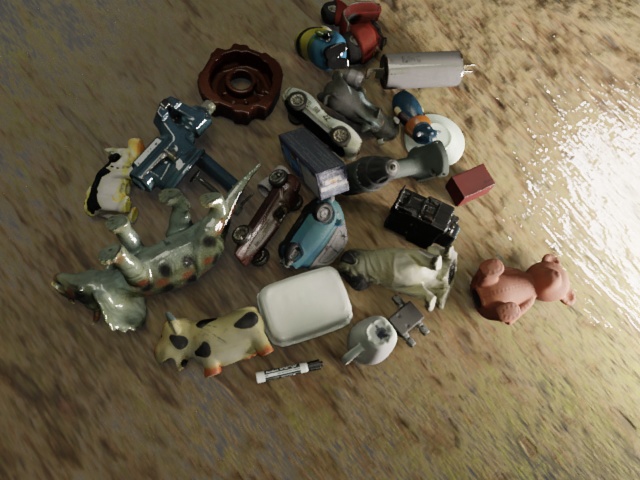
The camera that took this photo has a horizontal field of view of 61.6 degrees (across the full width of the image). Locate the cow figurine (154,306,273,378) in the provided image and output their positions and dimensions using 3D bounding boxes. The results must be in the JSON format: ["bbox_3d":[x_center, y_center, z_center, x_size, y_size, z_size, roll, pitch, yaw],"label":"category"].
[{"bbox_3d":[-0.191,0.170,0.932,0.195,0.085,0.127,-18,79,-9],"label":"cow figurine"}]

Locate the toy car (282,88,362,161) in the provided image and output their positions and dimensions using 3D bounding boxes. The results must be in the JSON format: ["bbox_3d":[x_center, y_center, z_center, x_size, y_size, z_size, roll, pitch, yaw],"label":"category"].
[{"bbox_3d":[0.001,-0.238,1.102,0.202,0.073,0.056,42,76,10],"label":"toy car"}]

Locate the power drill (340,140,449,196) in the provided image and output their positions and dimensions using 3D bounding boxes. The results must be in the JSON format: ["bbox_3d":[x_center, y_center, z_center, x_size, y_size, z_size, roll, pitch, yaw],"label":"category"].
[{"bbox_3d":[0.142,-0.131,1.013,0.207,0.232,0.086,-22,97,-27],"label":"power drill"}]

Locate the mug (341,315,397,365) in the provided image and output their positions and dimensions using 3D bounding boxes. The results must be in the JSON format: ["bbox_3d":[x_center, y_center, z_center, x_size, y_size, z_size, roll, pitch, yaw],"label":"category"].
[{"bbox_3d":[0.085,0.176,0.942,0.109,0.107,0.081,-27,73,-16],"label":"mug"}]

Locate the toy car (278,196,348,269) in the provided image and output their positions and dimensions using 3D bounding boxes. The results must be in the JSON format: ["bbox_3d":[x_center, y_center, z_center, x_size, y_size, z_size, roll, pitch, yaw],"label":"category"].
[{"bbox_3d":[-0.002,-0.003,1.005,0.103,0.109,0.161,34,81,-13],"label":"toy car"}]

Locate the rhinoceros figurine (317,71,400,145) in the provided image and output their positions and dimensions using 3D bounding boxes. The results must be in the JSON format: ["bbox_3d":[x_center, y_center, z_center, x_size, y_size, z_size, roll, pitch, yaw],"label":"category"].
[{"bbox_3d":[0.084,-0.265,1.092,0.190,0.112,0.073,27,108,-31],"label":"rhinoceros figurine"}]

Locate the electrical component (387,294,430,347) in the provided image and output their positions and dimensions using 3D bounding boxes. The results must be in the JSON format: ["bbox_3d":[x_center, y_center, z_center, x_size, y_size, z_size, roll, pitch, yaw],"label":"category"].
[{"bbox_3d":[0.158,0.149,1.003,0.063,0.021,0.094,-36,77,-15],"label":"electrical component"}]

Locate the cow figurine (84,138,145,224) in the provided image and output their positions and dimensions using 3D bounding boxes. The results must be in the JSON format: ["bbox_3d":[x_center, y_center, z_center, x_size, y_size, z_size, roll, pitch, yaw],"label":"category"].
[{"bbox_3d":[-0.390,-0.119,1.031,0.098,0.068,0.167,4,69,2],"label":"cow figurine"}]

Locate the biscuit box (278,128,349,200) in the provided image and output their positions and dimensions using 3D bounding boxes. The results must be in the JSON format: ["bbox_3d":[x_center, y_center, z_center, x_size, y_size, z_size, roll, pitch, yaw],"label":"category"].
[{"bbox_3d":[-0.015,-0.150,1.022,0.063,0.059,0.203,-21,37,-12],"label":"biscuit box"}]

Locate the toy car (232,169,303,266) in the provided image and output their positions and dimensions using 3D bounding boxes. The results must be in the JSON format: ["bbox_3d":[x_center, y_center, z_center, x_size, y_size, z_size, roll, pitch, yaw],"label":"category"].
[{"bbox_3d":[-0.092,-0.040,1.005,0.053,0.089,0.202,13,59,30],"label":"toy car"}]

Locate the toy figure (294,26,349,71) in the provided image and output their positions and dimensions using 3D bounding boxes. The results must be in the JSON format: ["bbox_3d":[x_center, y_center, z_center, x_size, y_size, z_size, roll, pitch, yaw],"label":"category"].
[{"bbox_3d":[0.003,-0.401,1.121,0.089,0.082,0.180,6,29,-19],"label":"toy figure"}]

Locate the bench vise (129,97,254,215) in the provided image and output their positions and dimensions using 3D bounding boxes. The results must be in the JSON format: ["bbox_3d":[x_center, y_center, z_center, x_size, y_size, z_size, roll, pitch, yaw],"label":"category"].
[{"bbox_3d":[-0.233,-0.148,1.030,0.240,0.129,0.223,40,58,-13],"label":"bench vise"}]

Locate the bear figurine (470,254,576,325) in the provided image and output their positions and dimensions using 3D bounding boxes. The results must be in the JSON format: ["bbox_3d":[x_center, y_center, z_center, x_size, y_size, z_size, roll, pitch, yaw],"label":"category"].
[{"bbox_3d":[0.386,0.085,0.993,0.196,0.132,0.120,-12,74,-3],"label":"bear figurine"}]

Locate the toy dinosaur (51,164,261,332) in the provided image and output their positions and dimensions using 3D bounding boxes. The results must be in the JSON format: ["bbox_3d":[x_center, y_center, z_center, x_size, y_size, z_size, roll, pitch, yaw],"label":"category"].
[{"bbox_3d":[-0.256,0.024,0.941,0.405,0.191,0.131,-26,47,-19],"label":"toy dinosaur"}]

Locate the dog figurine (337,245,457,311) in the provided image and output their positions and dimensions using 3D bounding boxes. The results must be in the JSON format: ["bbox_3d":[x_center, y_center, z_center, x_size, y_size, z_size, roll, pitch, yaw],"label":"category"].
[{"bbox_3d":[0.148,0.050,1.011,0.191,0.172,0.121,13,92,30],"label":"dog figurine"}]

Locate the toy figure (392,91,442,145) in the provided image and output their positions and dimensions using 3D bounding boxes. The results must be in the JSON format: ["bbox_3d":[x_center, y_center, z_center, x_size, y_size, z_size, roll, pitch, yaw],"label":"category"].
[{"bbox_3d":[0.199,-0.248,1.118,0.064,0.057,0.154,-23,56,3],"label":"toy figure"}]

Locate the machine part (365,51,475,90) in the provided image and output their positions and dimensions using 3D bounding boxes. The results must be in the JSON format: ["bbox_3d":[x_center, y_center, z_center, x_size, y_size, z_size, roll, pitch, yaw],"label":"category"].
[{"bbox_3d":[0.219,-0.369,1.167,0.243,0.079,0.079,-4,71,-7],"label":"machine part"}]

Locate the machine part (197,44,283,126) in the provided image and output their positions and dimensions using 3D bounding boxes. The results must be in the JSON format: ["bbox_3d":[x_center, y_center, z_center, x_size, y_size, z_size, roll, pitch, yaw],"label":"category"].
[{"bbox_3d":[-0.166,-0.325,1.130,0.179,0.056,0.179,2,69,-6],"label":"machine part"}]

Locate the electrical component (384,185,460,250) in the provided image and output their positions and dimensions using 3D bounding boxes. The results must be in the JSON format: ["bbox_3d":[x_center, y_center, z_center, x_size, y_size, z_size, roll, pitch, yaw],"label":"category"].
[{"bbox_3d":[0.197,-0.036,1.025,0.134,0.115,0.058,26,72,6],"label":"electrical component"}]

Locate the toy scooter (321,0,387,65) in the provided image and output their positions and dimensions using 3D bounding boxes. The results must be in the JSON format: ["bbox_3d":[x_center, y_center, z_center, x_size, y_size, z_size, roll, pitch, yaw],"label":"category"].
[{"bbox_3d":[0.094,-0.474,1.199,0.135,0.075,0.184,-20,68,-13],"label":"toy scooter"}]
